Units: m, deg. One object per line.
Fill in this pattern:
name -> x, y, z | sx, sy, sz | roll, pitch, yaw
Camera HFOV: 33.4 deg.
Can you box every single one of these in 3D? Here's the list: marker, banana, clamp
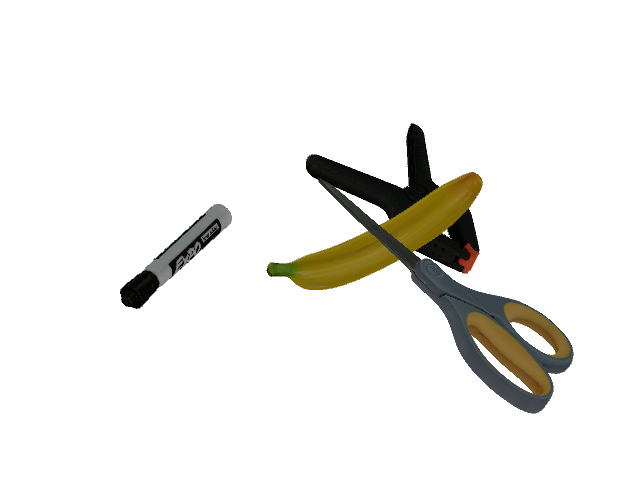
marker -> -0.102, 0.011, 0.759 | 0.020, 0.020, 0.121 | 0, 30, 33
banana -> 0.054, 0.000, 0.923 | 0.198, 0.037, 0.069 | -26, -15, 9
clamp -> 0.091, -0.044, 1.167 | 0.164, 0.210, 0.036 | -14, -37, -28

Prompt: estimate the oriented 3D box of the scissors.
scissors -> 0.086, 0.026, 0.679 | 0.096, 0.016, 0.202 | -6, 48, -43
